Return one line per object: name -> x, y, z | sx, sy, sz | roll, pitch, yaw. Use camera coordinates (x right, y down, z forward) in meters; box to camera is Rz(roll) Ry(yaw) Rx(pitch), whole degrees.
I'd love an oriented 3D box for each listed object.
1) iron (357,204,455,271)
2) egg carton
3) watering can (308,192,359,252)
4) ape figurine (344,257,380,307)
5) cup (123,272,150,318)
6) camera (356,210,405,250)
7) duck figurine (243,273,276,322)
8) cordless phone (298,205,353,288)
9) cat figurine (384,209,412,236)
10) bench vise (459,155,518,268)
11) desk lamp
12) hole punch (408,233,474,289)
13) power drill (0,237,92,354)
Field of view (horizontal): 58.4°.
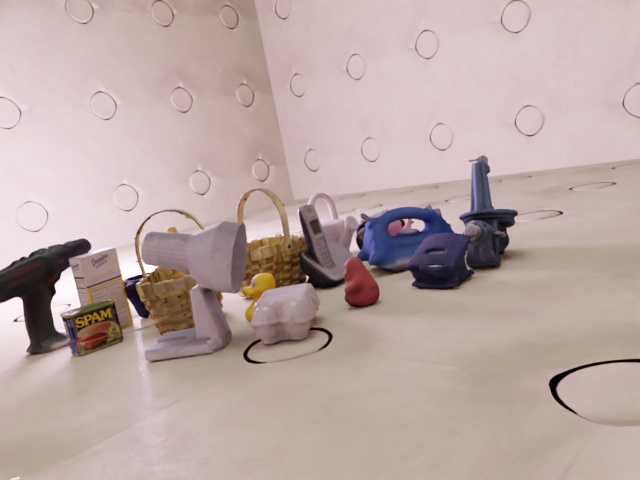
iron -> 0.210, -0.016, 1.317 | 0.259, 0.141, 0.118 | -13, 9, -16
egg carton -> -0.056, 0.124, 0.978 | 0.107, 0.069, 0.150 | -10, 9, 6
watering can -> 0.023, -0.024, 1.429 | 0.172, 0.194, 0.101 | -7, 9, 23
ape figurine -> 0.069, 0.075, 1.061 | 0.075, 0.092, 0.078 | -4, 11, 39
cup -> -0.395, 0.129, 1.286 | 0.091, 0.095, 0.118 | -9, 9, 10
camera -> 0.147, -0.022, 1.571 | 0.142, 0.101, 0.137 | -3, 12, 43
duck figurine -> -0.098, 0.105, 1.097 | 0.104, 0.086, 0.077 | -10, 9, 8
cordless phone -> 0.012, 0.005, 1.284 | 0.094, 0.185, 0.148 | -6, 10, 29
cat figurine -> 0.196, -0.024, 1.468 | 0.128, 0.118, 0.067 | -17, 11, -37
bench vise -> 0.346, -0.062, 1.180 | 0.121, 0.220, 0.208 | -9, 9, 13
desk lamp -> -0.209, 0.080, 0.971 | 0.203, 0.213, 0.118 | -10, 9, 6
hole punch -> 0.231, 0.039, 1.098 | 0.108, 0.091, 0.101 | -3, 12, 43
power drill -> -0.565, 0.118, 1.189 | 0.075, 0.208, 0.230 | -2, 12, 45
